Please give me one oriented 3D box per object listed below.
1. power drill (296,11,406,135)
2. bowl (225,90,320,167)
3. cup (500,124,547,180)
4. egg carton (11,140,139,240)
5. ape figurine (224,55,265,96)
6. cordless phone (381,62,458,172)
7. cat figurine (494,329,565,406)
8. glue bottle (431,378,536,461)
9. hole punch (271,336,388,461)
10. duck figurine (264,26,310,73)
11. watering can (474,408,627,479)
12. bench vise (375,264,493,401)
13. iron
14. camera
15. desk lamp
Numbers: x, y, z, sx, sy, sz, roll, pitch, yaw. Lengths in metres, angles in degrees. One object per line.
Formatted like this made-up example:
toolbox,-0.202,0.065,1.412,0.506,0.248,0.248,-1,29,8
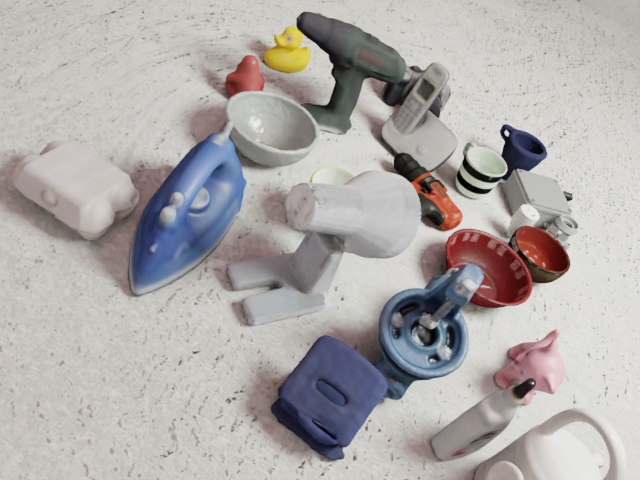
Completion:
power drill,0.036,-0.306,1.073,0.230,0.208,0.075,5,47,-23
bowl,-0.088,-0.180,0.987,0.168,0.074,0.167,14,44,-14
cup,0.414,-0.183,1.233,0.092,0.095,0.117,-17,59,-37
egg carton,-0.325,-0.069,0.764,0.150,0.069,0.107,32,43,5
ape figurine,-0.135,-0.304,1.069,0.078,0.092,0.076,6,47,-22
cordless phone,0.215,-0.237,1.116,0.147,0.185,0.094,45,45,18
cat figurine,0.315,0.177,0.822,0.067,0.117,0.128,38,44,11
glue bottle,0.204,0.212,0.690,0.078,0.173,0.037,-6,52,-31
hole punch,0.012,0.186,0.678,0.108,0.091,0.101,36,43,8
duck figurine,-0.061,-0.410,1.213,0.105,0.086,0.077,-10,54,-34
watering can,0.263,0.267,0.653,0.173,0.194,0.100,-22,61,-40
bench vise,0.147,0.083,0.751,0.121,0.219,0.207,23,43,-5
iron,-0.177,-0.053,0.772,0.118,0.141,0.258,25,43,-3
camera,0.219,-0.318,1.258,0.143,0.100,0.137,20,43,-9
desk lamp,0.007,0.003,0.760,0.204,0.213,0.117,-10,55,-34
